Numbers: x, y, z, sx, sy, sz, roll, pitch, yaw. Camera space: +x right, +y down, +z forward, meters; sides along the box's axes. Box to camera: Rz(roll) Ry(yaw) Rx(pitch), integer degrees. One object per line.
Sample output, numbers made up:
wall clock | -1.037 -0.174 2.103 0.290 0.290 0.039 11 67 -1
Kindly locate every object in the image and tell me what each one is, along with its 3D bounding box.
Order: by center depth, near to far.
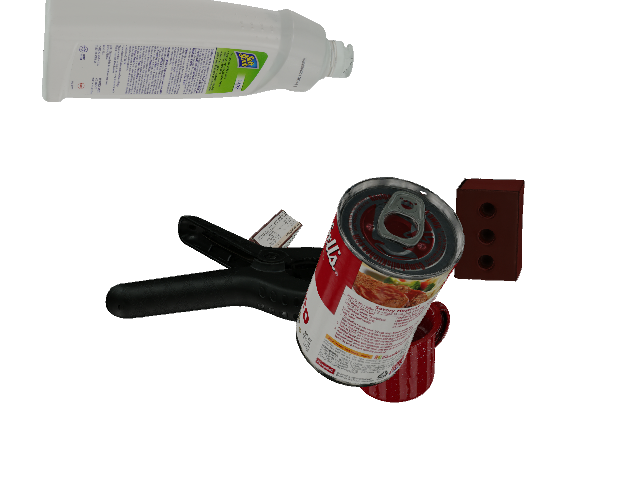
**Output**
soup can | 0.030 0.025 0.578 0.068 0.068 0.102 0 -40 -18
clamp | -0.042 0.024 0.821 0.210 0.036 0.164 4 24 5
bleach bottle | -0.099 -0.154 0.879 0.250 0.068 0.103 3 -29 -15
foam brick | 0.140 -0.009 0.885 0.053 0.078 0.051 2 15 15
mug | 0.083 0.102 1.074 0.117 0.081 0.093 -27 42 -28
pudding box | -0.073 0.021 1.298 0.039 0.090 0.113 34 26 2
